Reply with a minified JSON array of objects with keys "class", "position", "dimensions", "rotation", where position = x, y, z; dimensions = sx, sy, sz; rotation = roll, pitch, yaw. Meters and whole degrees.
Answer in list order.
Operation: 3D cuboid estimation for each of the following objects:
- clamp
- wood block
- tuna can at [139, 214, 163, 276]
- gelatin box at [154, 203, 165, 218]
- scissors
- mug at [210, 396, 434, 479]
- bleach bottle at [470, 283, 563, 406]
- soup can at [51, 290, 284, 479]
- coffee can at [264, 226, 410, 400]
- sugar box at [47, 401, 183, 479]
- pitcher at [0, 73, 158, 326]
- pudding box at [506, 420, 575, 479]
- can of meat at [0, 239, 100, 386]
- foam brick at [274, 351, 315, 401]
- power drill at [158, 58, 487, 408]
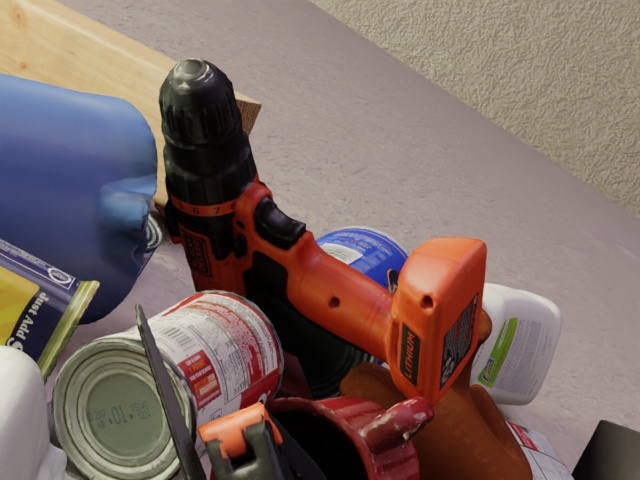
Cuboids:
[{"class":"clamp","position":[0.010,0.160,0.424],"dimensions":[0.164,0.036,0.210],"rotation":[-98,164,-64]},{"class":"wood block","position":[-0.162,-0.109,0.813],"dimensions":[0.206,0.090,0.090],"rotation":[28,12,17]},{"class":"tuna can","position":[-0.152,-0.008,0.721],"dimensions":[0.086,0.034,0.086],"rotation":[31,17,-11]},{"class":"gelatin box","position":[-0.081,-0.011,0.867],"dimensions":[0.073,0.030,0.089],"rotation":[45,20,27]},{"class":"scissors","position":[-0.041,0.131,0.397],"dimensions":[0.096,0.016,0.201],"rotation":[-67,138,-61]},{"class":"mug","position":[0.011,0.118,0.553],"dimensions":[0.093,0.117,0.081],"rotation":[53,18,17]},{"class":"bleach bottle","position":[0.124,0.072,0.820],"dimensions":[0.068,0.102,0.250],"rotation":[16,-5,25]},{"class":"soup can","position":[-0.065,0.065,0.479],"dimensions":[0.068,0.068,0.102],"rotation":[37,17,10]},{"class":"coffee can","position":[0.008,0.050,0.741],"dimensions":[0.103,0.103,0.140],"rotation":[37,18,9]},{"class":"sugar box","position":[-0.096,0.138,0.414],"dimensions":[0.093,0.048,0.176],"rotation":[31,14,-8]},{"class":"pitcher","position":[-0.218,-0.034,0.541],"dimensions":[0.242,0.149,0.145],"rotation":[12,43,-44]},{"class":"pudding box","position":[0.133,0.166,0.771],"dimensions":[0.113,0.039,0.090],"rotation":[23,20,-26]},{"class":"can of meat","position":[-0.156,0.044,0.460],"dimensions":[0.084,0.102,0.057],"rotation":[29,-8,-10]},{"class":"foam brick","position":[-0.051,0.088,0.617],"dimensions":[0.078,0.053,0.051],"rotation":[25,19,-25]},{"class":"power drill","position":[-0.004,0.001,0.576],"dimensions":[0.188,0.184,0.057],"rotation":[27,57,26]}]
